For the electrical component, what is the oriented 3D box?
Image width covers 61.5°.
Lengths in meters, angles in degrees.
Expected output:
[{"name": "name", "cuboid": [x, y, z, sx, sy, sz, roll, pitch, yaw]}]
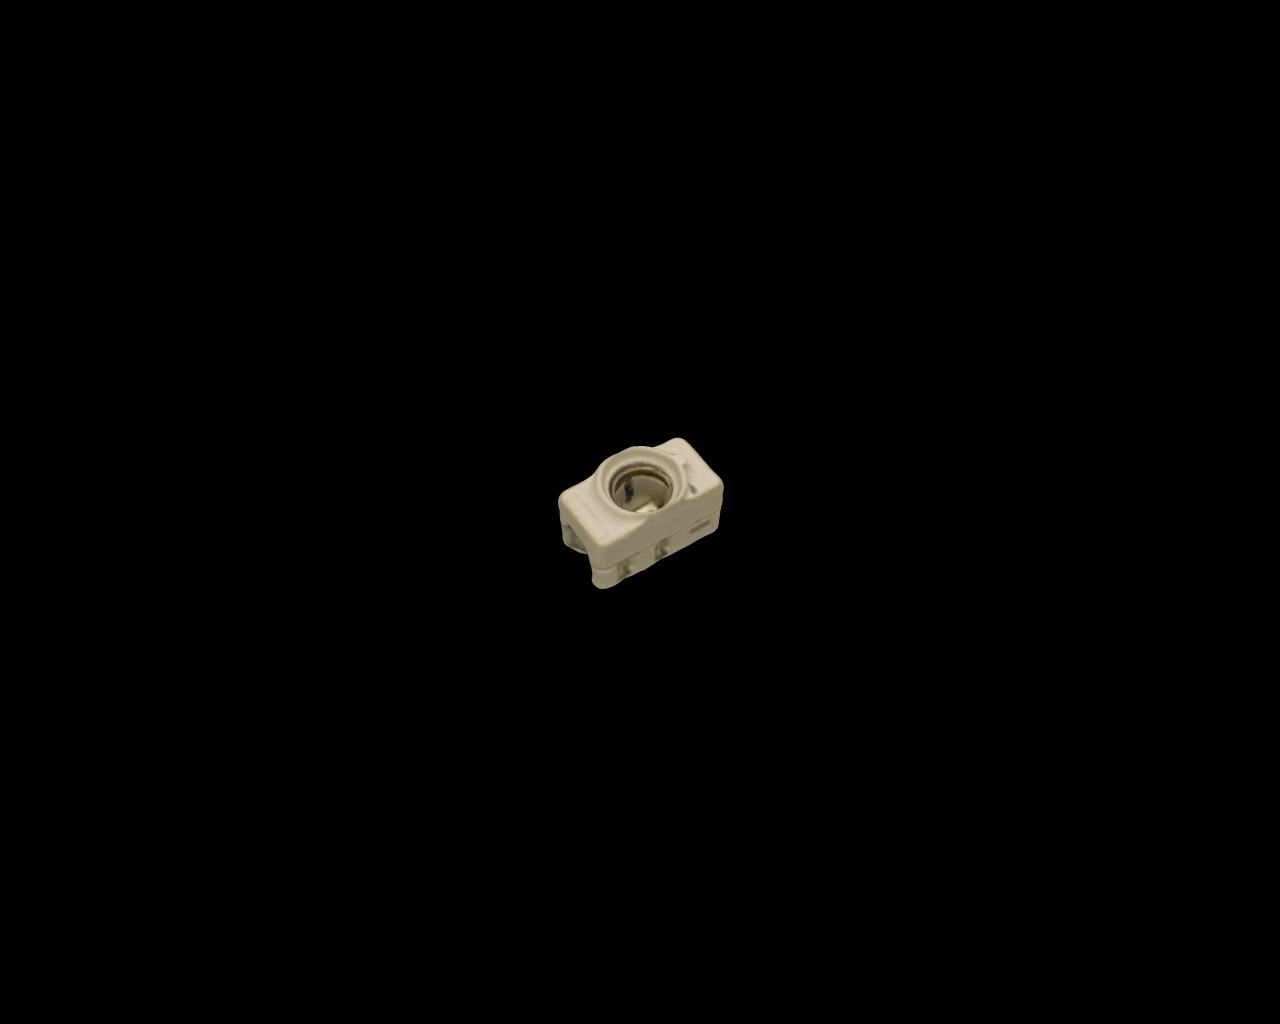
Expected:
[{"name": "electrical component", "cuboid": [0.001, -0.003, 0.650, 0.090, 0.050, 0.055, -27, -33, -19]}]
